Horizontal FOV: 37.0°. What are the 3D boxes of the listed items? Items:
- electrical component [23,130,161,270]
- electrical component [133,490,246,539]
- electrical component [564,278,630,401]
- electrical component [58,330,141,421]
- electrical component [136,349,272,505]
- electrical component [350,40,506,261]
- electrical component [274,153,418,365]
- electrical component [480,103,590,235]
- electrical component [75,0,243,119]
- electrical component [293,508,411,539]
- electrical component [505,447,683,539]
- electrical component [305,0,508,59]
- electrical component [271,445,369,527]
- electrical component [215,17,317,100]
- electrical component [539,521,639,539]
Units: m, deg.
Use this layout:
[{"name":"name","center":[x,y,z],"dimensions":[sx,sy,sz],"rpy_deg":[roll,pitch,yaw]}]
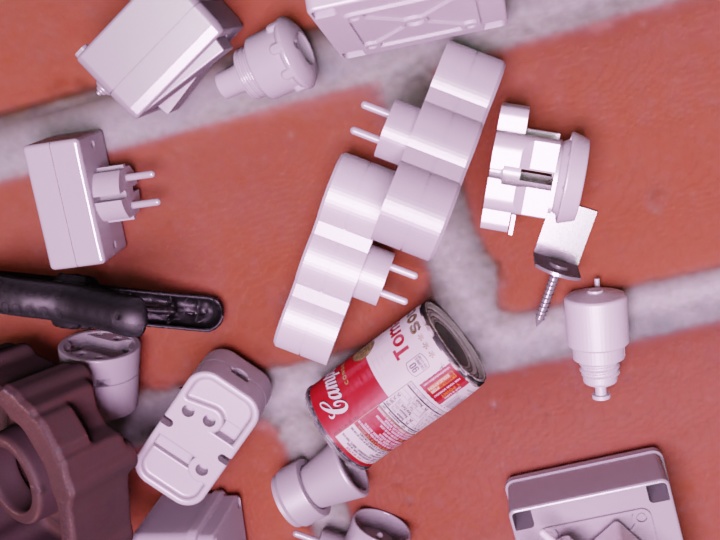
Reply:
[{"name":"electrical component","center":[-0.170,-0.049,0.711],"dimensions":[0.076,0.047,0.083],"rpy_deg":[-7,104,9]},{"name":"electrical component","center":[-0.115,0.221,0.763],"dimensions":[0.057,0.078,0.113],"rpy_deg":[-3,105,11]},{"name":"electrical component","center":[0.155,0.047,0.702],"dimensions":[0.040,0.040,0.078],"rpy_deg":[-4,104,8]},{"name":"electrical component","center":[-0.179,0.073,0.743],"dimensions":[0.055,0.055,0.047],"rpy_deg":[5,109,6]},{"name":"electrical component","center":[-0.105,0.105,0.739],"dimensions":[0.054,0.059,0.095],"rpy_deg":[34,106,-3]},{"name":"electrical component","center":[0.032,-0.079,0.650],"dimensions":[0.074,0.052,0.138],"rpy_deg":[21,69,1]},{"name":"electrical component","center":[0.000,0.000,0.702],"dimensions":[0.074,0.052,0.138],"rpy_deg":[21,107,1]},{"name":"electrical component","center":[0.110,-0.060,0.670],"dimensions":[0.057,0.058,0.078],"rpy_deg":[10,106,7]},{"name":"electrical component","center":[-0.126,-0.136,0.675],"dimensions":[0.096,0.061,0.061],"rpy_deg":[-42,97,15]},{"name":"electrical component","center":[-0.013,0.208,0.765],"dimensions":[0.079,0.043,0.077],"rpy_deg":[19,107,1]},{"name":"electrical component","center":[0.164,0.187,0.731],"dimensions":[0.109,0.056,0.108],"rpy_deg":[-14,103,11]},{"name":"electrical component","center":[0.027,-0.169,0.619],"dimensions":[0.109,0.109,0.056],"rpy_deg":[-10,85,9]},{"name":"electrical component","center":[-0.028,0.149,0.750],"dimensions":[0.055,0.045,0.045],"rpy_deg":[-30,100,14]},{"name":"electrical component","center":[-0.061,-0.128,0.680],"dimensions":[0.062,0.048,0.048],"rpy_deg":[-20,102,19]},{"name":"electrical component","center":[0.135,0.195,0.681],"dimensions":[0.076,0.047,0.083],"rpy_deg":[42,106,-5]}]
